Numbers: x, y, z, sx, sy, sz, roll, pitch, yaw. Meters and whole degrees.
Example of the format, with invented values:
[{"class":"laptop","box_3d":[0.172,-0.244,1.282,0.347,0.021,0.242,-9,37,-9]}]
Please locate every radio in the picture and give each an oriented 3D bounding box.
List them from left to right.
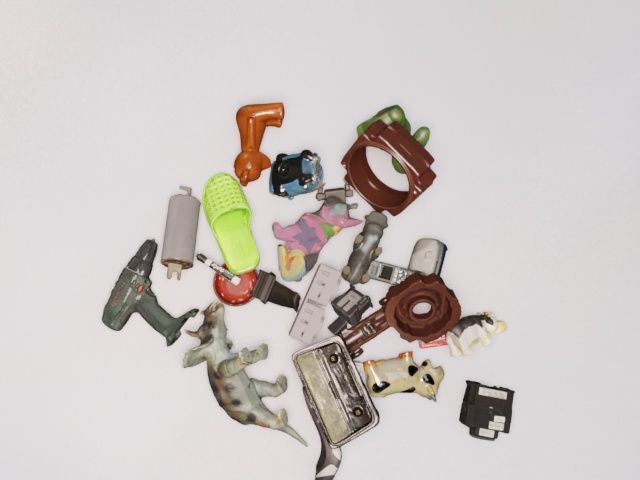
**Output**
[{"class":"radio","box_3d":[0.038,0.342,1.236,0.131,0.073,0.229,-24,78,-4]}]

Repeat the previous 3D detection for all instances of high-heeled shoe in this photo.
[{"class":"high-heeled shoe","box_3d":[-0.013,0.475,1.281,0.145,0.086,0.248,22,79,2]}]

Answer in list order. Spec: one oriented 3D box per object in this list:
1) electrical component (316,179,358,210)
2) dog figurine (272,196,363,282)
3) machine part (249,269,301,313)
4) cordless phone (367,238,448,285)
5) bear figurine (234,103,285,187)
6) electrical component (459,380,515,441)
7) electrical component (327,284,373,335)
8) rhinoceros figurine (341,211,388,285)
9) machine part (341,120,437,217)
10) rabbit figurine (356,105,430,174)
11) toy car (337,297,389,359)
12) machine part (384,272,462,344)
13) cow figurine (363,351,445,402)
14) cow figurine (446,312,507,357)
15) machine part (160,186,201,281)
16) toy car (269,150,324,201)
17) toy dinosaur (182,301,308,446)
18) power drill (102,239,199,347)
[{"class":"electrical component","box_3d":[0.041,-0.108,1.365,0.102,0.045,0.078,-13,114,-3]},{"class":"dog figurine","box_3d":[-0.003,-0.004,1.313,0.219,0.108,0.191,-10,88,-4]},{"class":"machine part","box_3d":[-0.103,0.127,1.298,0.138,0.039,0.084,33,65,-33]},{"class":"cordless phone","box_3d":[0.216,0.057,1.346,0.184,0.088,0.146,14,83,15]},{"class":"bear figurine","box_3d":[-0.150,-0.232,1.326,0.132,0.120,0.195,-4,86,-8]},{"class":"electrical component","box_3d":[0.409,0.422,1.326,0.115,0.058,0.134,13,84,-1]},{"class":"electrical component","box_3d":[0.063,0.172,1.309,0.119,0.047,0.075,-38,46,-16]},{"class":"rhinoceros figurine","box_3d":[0.115,0.021,1.319,0.073,0.112,0.190,22,88,5]},{"class":"machine part","box_3d":[0.161,-0.169,1.293,0.201,0.201,0.087,45,57,1]},{"class":"rabbit figurine","box_3d":[0.204,-0.249,1.348,0.121,0.159,0.170,-39,107,-27]},{"class":"toy car","box_3d":[0.129,0.213,1.331,0.202,0.053,0.089,-31,84,-5]},{"class":"machine part","box_3d":[0.240,0.159,1.268,0.179,0.056,0.179,0,116,1]},{"class":"cow figurine","box_3d":[0.209,0.337,1.307,0.195,0.085,0.127,-8,79,-7]},{"class":"cow figurine","box_3d":[0.384,0.217,1.331,0.167,0.068,0.098,-22,88,-27]},{"class":"machine part","box_3d":[-0.333,-0.019,1.289,0.079,0.079,0.243,3,66,-4]},{"class":"toy car","box_3d":[-0.046,-0.159,1.329,0.103,0.162,0.109,16,70,-47]},{"class":"toy dinosaur","box_3d":[-0.189,0.346,1.261,0.192,0.131,0.404,-17,103,25]},{"class":"power drill","box_3d":[-0.396,0.139,1.289,0.207,0.086,0.232,35,82,-4]}]
